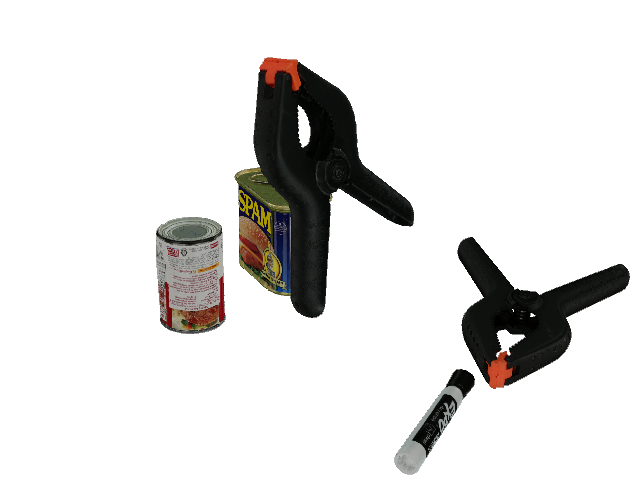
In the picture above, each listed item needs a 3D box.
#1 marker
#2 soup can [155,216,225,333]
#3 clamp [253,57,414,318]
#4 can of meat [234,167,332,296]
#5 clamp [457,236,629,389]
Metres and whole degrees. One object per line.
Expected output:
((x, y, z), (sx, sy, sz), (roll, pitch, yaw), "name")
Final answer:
((0.087, 0.130, 0.787), (0.020, 0.020, 0.120), (0, 24, 30), "marker")
((-0.133, 0.035, 1.090), (0.068, 0.102, 0.068), (0, 23, 0), "soup can")
((-0.004, -0.035, 0.701), (0.039, 0.171, 0.120), (3, 47, 43), "clamp")
((-0.033, -0.008, 0.913), (0.057, 0.084, 0.102), (-10, 25, -25), "can of meat")
((0.175, 0.060, 0.968), (0.165, 0.036, 0.209), (14, 33, 25), "clamp")
